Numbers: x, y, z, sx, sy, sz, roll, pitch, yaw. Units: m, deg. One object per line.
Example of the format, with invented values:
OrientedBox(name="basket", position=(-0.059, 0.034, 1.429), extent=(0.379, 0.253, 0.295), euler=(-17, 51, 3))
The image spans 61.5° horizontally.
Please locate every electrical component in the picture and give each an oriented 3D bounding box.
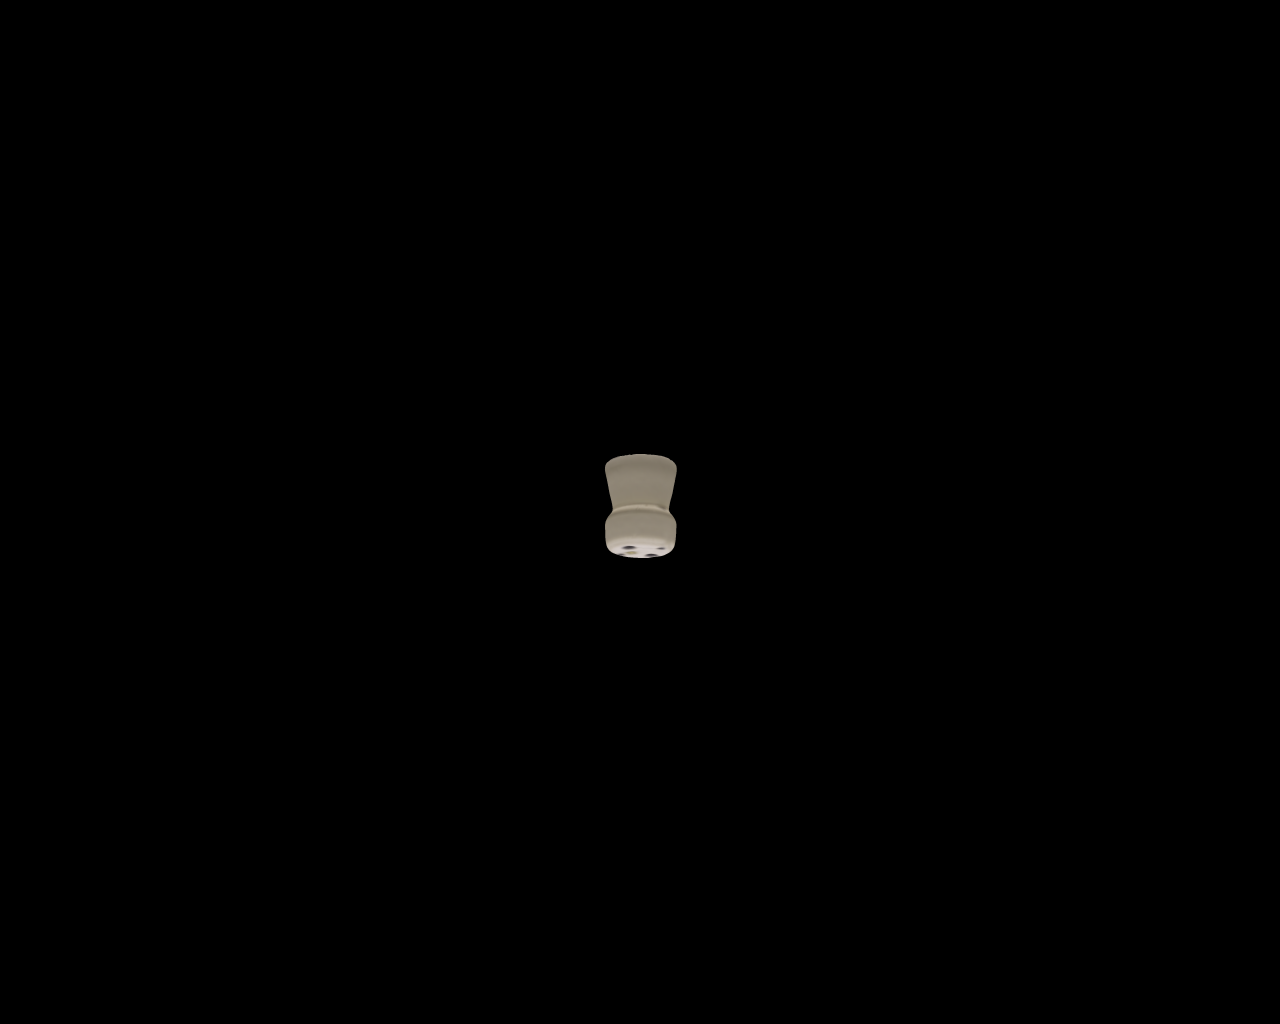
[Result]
OrientedBox(name="electrical component", position=(0.001, -0.003, 0.650), extent=(0.045, 0.055, 0.045), euler=(0, -16, 0))
